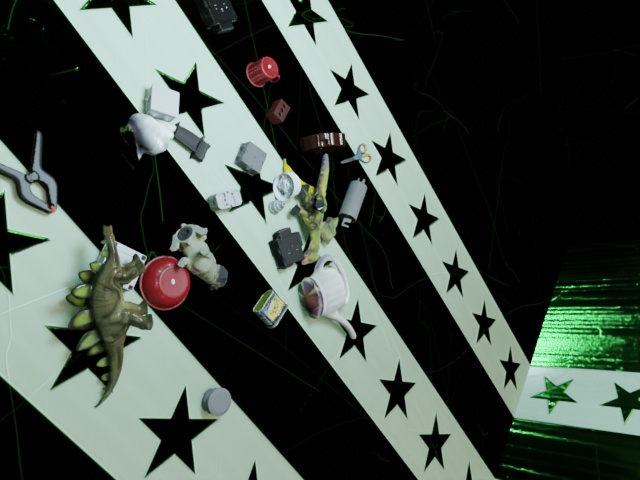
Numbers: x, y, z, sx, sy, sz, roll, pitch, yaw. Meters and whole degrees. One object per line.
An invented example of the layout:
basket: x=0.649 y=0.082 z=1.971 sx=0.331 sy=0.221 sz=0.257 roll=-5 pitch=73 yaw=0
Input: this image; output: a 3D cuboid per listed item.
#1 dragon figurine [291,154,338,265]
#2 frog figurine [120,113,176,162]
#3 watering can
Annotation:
dragon figurine: x=0.006 y=-0.098 z=1.956 sx=0.122 sy=0.417 sz=0.238 roll=9 pitch=-25 yaw=27
frog figurine: x=-0.482 y=-0.315 z=1.502 sx=0.161 sy=0.139 sz=0.120 roll=-29 pitch=-26 yaw=-37
watering can: x=0.038 y=0.231 z=1.911 sx=0.226 sy=0.347 sz=0.103 roll=-16 pitch=3 yaw=-44
